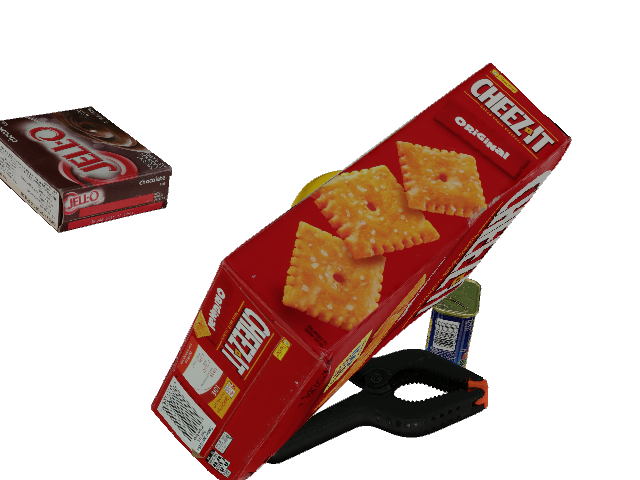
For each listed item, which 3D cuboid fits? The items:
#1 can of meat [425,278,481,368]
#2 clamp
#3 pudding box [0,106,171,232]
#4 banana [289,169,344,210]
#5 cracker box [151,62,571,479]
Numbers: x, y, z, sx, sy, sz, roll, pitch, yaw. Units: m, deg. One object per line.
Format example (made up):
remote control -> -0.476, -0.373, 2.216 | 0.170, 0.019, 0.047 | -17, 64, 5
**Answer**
can of meat -> 0.159, 0.102, 1.300 | 0.057, 0.084, 0.102 | 10, 24, 7
clamp -> 0.046, 0.146, 0.983 | 0.210, 0.036, 0.164 | 5, 44, 15
pudding box -> -0.175, -0.053, 0.763 | 0.089, 0.039, 0.114 | -15, 37, -41
banana -> 0.022, -0.025, 0.856 | 0.037, 0.069, 0.197 | -35, 1, 32
cracker box -> 0.022, 0.020, 0.571 | 0.213, 0.072, 0.164 | -37, -13, -36
